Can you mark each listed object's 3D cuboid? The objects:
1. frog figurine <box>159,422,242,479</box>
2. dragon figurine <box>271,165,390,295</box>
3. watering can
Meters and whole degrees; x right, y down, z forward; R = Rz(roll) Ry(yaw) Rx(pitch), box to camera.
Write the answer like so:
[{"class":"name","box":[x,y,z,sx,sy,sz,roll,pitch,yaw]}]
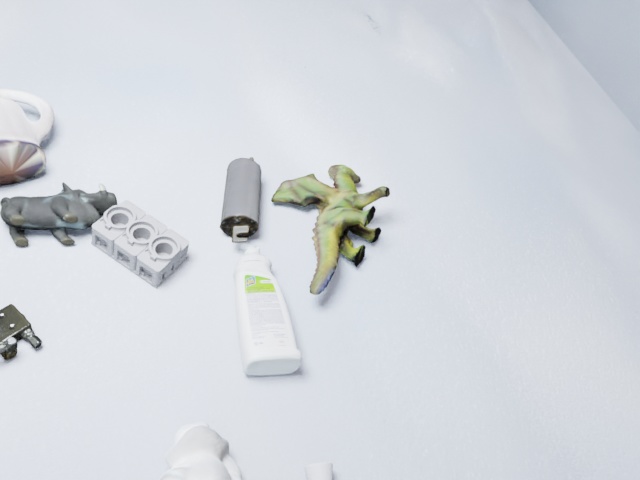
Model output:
[{"class":"frog figurine","box":[-0.170,0.331,0.713,0.161,0.122,0.137,23,13,41]},{"class":"dragon figurine","box":[0.003,-0.057,1.134,0.244,0.119,0.418,24,42,21]},{"class":"watering can","box":[-0.658,-0.186,0.936,0.351,0.101,0.227,-22,63,-36]}]
